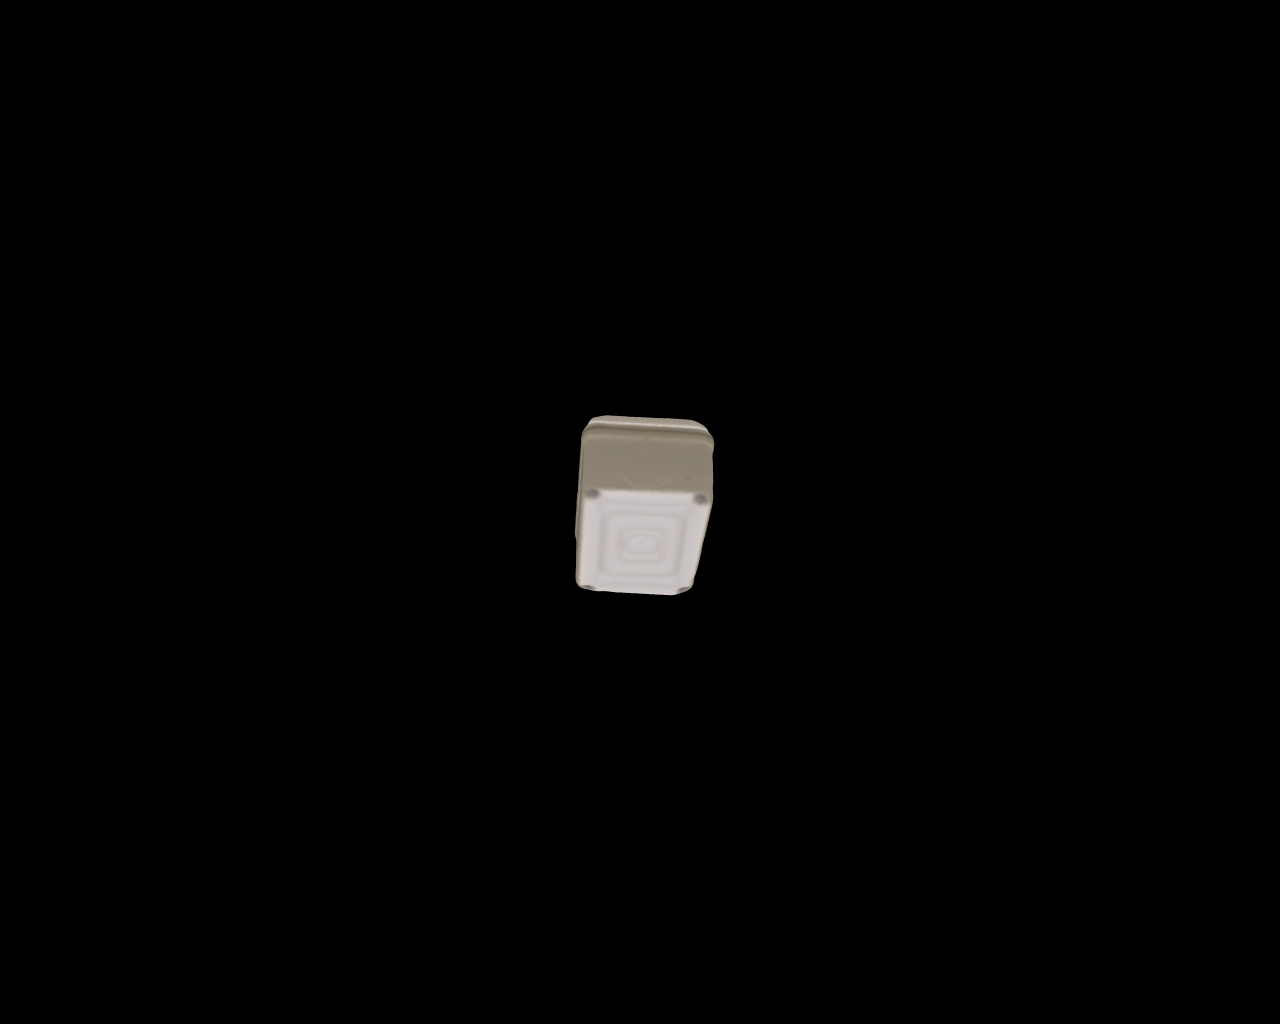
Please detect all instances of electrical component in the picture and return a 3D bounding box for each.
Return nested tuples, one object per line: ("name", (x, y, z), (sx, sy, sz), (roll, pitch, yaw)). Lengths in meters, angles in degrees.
("electrical component", (0.001, -0.003, 0.650), (0.078, 0.057, 0.113), (3, -37, -4))
